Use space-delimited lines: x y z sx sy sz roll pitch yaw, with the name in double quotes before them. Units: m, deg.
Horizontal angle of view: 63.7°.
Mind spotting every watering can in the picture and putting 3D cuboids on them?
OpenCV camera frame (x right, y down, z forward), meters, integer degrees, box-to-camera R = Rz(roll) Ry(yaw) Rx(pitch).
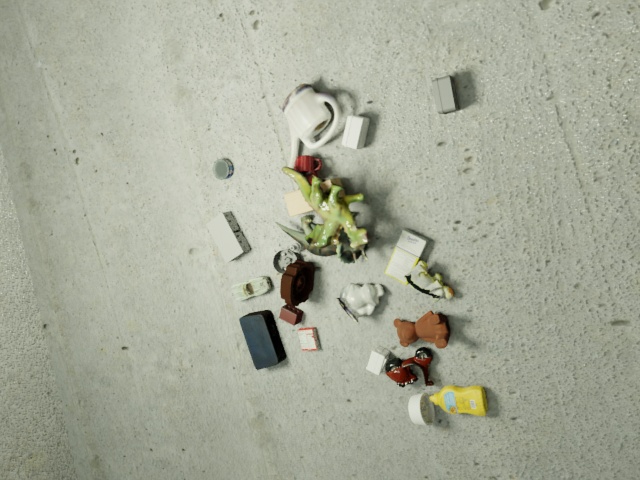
"watering can" -0.065 -0.422 1.888 0.342 0.105 0.226 -40 78 37

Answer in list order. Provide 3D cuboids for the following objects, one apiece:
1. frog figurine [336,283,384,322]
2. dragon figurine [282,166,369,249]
"frog figurine" 0.153 0.209 1.882 0.160 0.120 0.139 -38 68 -8
"dragon figurine" 0.005 -0.089 1.775 0.413 0.122 0.241 23 99 29
